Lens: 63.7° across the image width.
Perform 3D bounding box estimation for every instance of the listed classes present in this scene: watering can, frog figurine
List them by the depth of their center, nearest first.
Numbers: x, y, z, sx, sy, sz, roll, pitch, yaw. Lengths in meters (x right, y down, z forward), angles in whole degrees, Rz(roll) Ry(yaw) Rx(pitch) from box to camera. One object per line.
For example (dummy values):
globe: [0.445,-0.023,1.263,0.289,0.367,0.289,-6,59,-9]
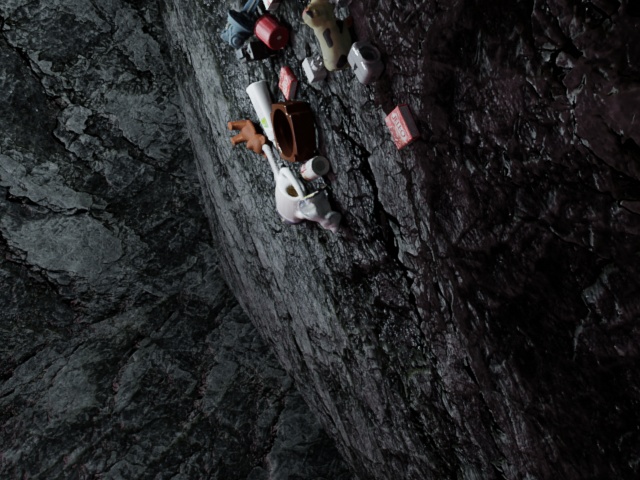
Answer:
frog figurine: [0.005,-0.089,1.760,0.159,0.122,0.138,63,-168,-5]
watering can: [-0.132,-0.199,1.996,0.354,0.105,0.219,55,154,31]
